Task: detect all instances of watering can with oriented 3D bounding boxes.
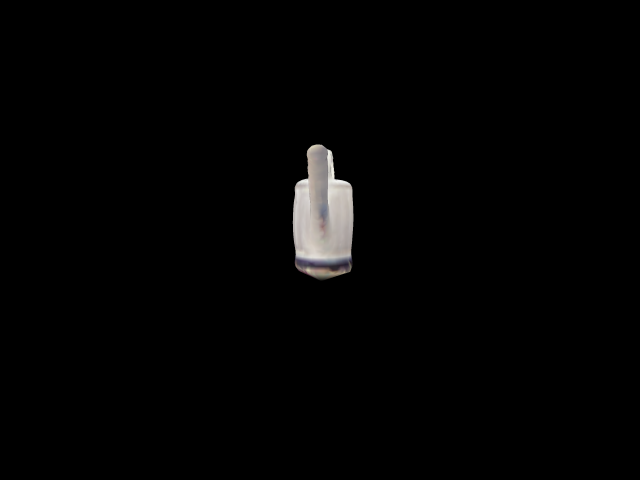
[{"bbox_3d":[0.003,-0.043,0.850,0.104,0.224,0.348,0,2,5],"label":"watering can"}]
